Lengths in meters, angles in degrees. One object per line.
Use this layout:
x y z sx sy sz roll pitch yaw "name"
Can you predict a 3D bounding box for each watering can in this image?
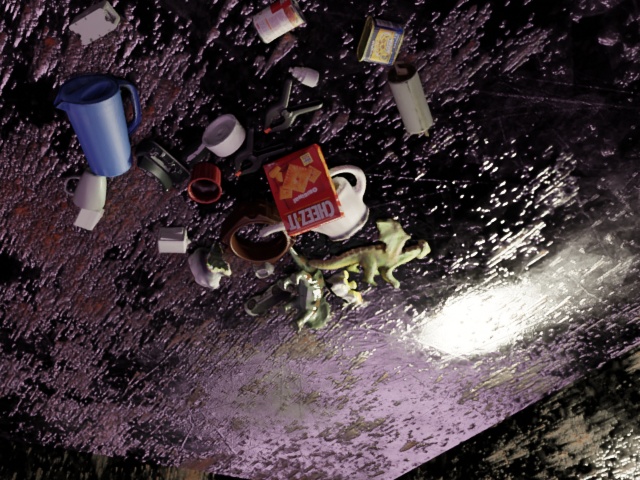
0.005 -0.077 1.534 0.346 0.106 0.221 -39 127 6 "watering can"

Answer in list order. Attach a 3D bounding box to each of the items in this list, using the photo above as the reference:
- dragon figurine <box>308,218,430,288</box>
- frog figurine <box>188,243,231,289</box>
0.184 0.027 1.710 0.409 0.124 0.239 11 115 -20 "dragon figurine"
-0.379 0.101 1.678 0.157 0.125 0.137 -35 96 36 "frog figurine"
